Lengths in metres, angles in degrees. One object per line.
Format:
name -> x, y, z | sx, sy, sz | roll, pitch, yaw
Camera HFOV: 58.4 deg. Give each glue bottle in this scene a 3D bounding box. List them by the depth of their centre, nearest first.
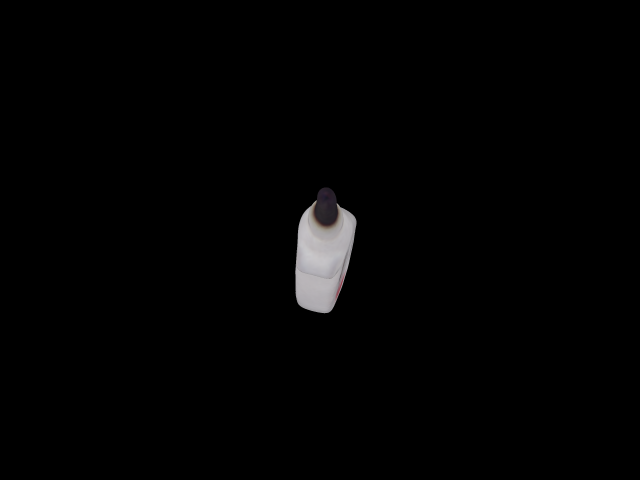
glue bottle -> 0.004, 0.001, 0.400 | 0.037, 0.173, 0.078 | 12, 74, 4
